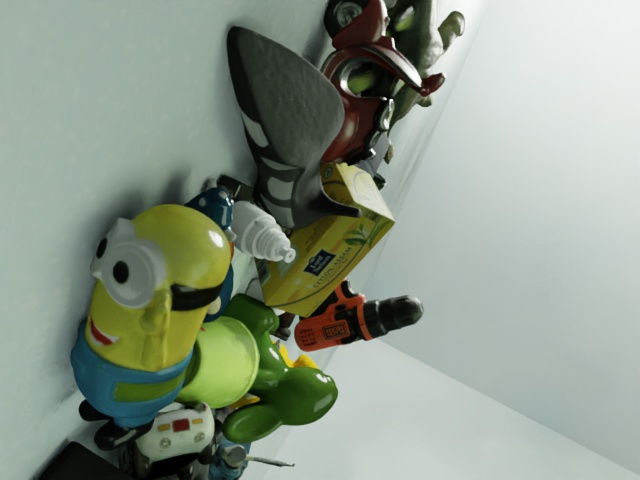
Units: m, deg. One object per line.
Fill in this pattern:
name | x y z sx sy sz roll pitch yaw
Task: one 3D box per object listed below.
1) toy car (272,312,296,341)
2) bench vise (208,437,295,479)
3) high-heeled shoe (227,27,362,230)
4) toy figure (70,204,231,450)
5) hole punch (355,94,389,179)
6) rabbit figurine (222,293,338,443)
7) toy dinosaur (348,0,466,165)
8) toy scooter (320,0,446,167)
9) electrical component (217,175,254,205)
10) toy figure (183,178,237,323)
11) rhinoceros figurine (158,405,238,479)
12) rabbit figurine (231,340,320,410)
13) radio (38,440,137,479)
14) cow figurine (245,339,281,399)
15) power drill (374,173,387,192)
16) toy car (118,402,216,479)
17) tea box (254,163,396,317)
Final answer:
toy car | -0.059 0.121 0.908 0.202 0.053 0.089 116 -6 -77
bench vise | -0.166 0.396 0.799 0.223 0.129 0.241 -36 -153 45
high-heeled shoe | -0.049 -0.091 0.494 0.086 0.145 0.248 -56 140 -22
toy figure | -0.121 0.058 0.375 0.089 0.082 0.180 -38 151 -60
hole punch | 0.027 -0.115 0.680 0.142 0.092 0.115 -58 165 -10
rabbit figurine | -0.065 0.166 0.641 0.159 0.170 0.121 -55 174 -21
toy dinosaur | 0.112 -0.252 0.726 0.198 0.105 0.470 -54 162 -28
toy scooter | 0.046 -0.148 0.550 0.183 0.135 0.075 -66 171 20
electrical component | -0.088 -0.026 0.497 0.063 0.021 0.094 -63 170 2
toy figure | -0.096 0.016 0.443 0.058 0.064 0.154 -39 158 -32
rhinoceros figurine | -0.171 0.269 0.699 0.190 0.073 0.112 -22 129 -74
rabbit figurine | -0.102 0.244 0.938 0.162 0.122 0.173 -52 154 -12
radio | -0.131 0.270 0.444 0.073 0.230 0.131 -54 170 -38
cow figurine | -0.099 0.178 0.791 0.167 0.068 0.098 17 60 -76
power drill | 0.054 -0.043 1.053 0.232 0.086 0.207 -49 170 -47
toy car | -0.152 0.203 0.520 0.201 0.073 0.056 -53 -134 52
tea box | -0.001 -0.002 0.631 0.169 0.068 0.098 -48 -141 26
